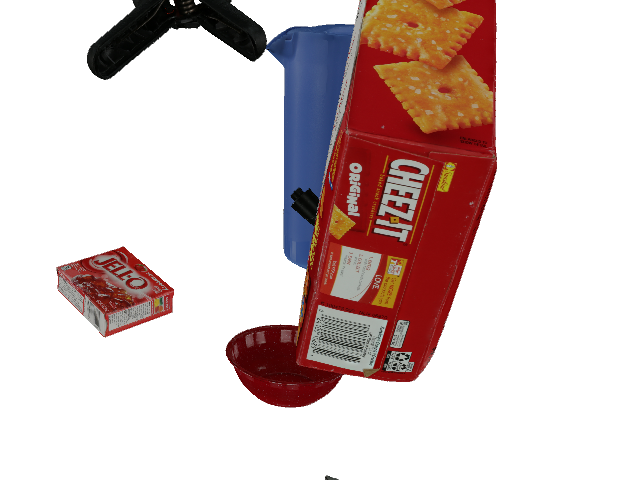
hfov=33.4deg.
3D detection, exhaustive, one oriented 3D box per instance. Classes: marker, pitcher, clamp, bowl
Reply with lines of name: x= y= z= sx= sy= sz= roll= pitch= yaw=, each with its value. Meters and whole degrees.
marker: x=0.024 y=0.008 z=0.757 sx=0.020 sy=0.121 sz=0.020 roll=-45 pitch=-2 yaw=-2
pitcher: x=0.033 y=-0.094 z=1.079 sx=0.149 sy=0.243 sz=0.144 roll=13 pitch=17 yaw=33
clamp: x=-0.089 y=-0.169 z=0.763 sx=0.120 sy=0.039 sz=0.171 roll=3 pitch=43 yaw=6
bowl: x=-0.041 y=0.166 z=1.358 sx=0.162 sy=0.055 sz=0.162 roll=4 pitch=21 yaw=-2

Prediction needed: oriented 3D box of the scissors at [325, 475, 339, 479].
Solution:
scissors: x=0.084 y=0.164 z=0.511 sx=0.096 sy=0.016 sz=0.202 roll=-2 pitch=23 yaw=-24

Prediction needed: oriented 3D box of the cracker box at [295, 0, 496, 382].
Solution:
cracker box: x=0.043 y=-0.060 z=0.552 sx=0.072 sy=0.213 sz=0.164 roll=11 pitch=-43 yaw=0

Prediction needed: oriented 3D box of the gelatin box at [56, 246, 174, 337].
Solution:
gelatin box: x=-0.189 y=0.045 z=0.980 sx=0.073 sy=0.030 sz=0.089 roll=-19 pitch=40 yaw=-36
